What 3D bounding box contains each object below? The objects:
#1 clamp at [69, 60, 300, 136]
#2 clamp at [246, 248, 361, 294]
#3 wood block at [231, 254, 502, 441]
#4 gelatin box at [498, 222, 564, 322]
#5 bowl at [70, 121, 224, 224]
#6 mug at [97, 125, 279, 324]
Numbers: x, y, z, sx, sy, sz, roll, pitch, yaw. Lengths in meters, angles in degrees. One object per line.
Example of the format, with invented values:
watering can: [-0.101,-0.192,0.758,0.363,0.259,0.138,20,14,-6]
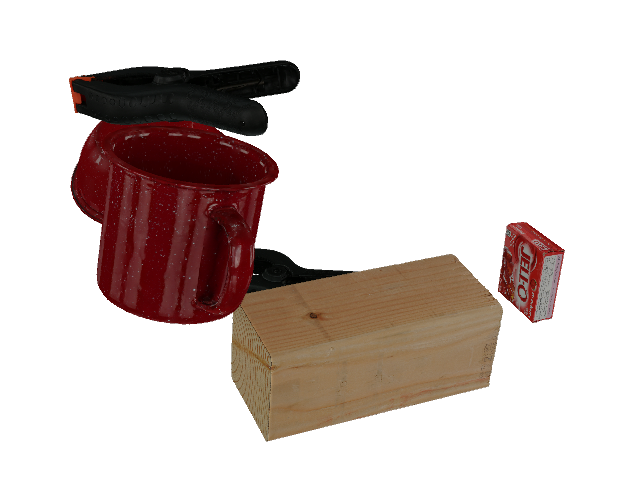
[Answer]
clamp: [-0.099,-0.112,0.799,0.172,0.039,0.120,8,22,18]
clamp: [-0.048,0.054,1.171,0.210,0.036,0.164,17,31,25]
wood block: [0.037,0.085,0.898,0.205,0.090,0.091,-10,34,-21]
gelatin box: [0.231,0.034,1.180,0.030,0.089,0.073,-9,30,-22]
bowl: [-0.160,-0.083,0.999,0.162,0.162,0.055,-4,-45,3]
mug: [-0.068,-0.003,0.560,0.093,0.081,0.117,-5,27,-36]
